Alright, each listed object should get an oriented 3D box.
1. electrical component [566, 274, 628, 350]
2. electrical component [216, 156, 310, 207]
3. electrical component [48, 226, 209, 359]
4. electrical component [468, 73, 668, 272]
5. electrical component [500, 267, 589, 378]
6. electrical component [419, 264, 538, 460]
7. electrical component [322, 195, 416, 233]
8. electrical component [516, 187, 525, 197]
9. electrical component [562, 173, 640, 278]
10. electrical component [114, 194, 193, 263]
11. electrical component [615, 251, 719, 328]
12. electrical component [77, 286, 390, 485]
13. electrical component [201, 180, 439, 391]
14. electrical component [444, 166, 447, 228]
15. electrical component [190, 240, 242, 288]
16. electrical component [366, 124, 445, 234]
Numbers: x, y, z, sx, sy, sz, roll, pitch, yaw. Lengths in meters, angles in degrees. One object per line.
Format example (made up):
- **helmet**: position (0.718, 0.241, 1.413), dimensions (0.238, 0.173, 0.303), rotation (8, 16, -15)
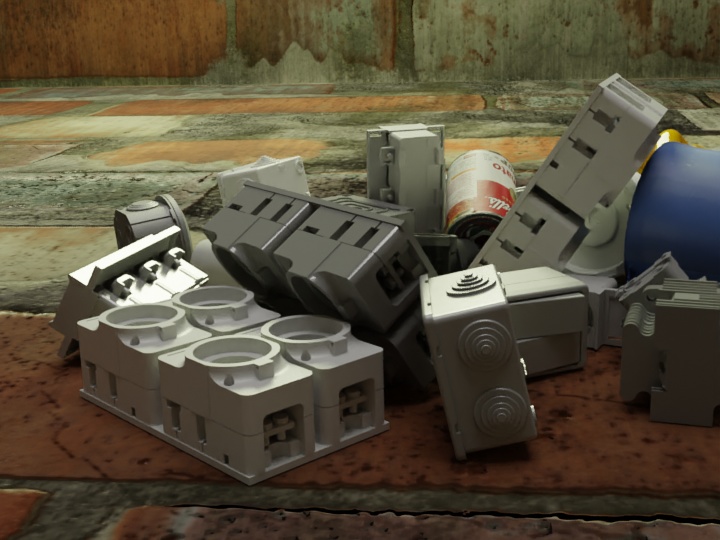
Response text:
- **electrical component**: position (0.164, 0.028, 0.804), dimensions (0.081, 0.042, 0.064), rotation (7, 16, 26)
- **electrical component**: position (-0.088, -0.062, 1.058), dimensions (0.048, 0.099, 0.100), rotation (-7, 10, 30)
- **electrical component**: position (-0.168, 0.021, 0.806), dimensions (0.063, 0.078, 0.121), rotation (31, 22, 7)
- **electrical component**: position (0.169, -0.060, 0.867), dimensions (0.060, 0.186, 0.105), rotation (37, 24, 8)
- **electrical component**: position (0.116, 0.037, 0.737), dimensions (0.096, 0.061, 0.061), rotation (-8, 16, -22)
- **electrical component**: position (0.069, 0.050, 0.628), dimensions (0.048, 0.099, 0.099), rotation (-13, 14, 5)
- **electrical component**: position (-0.007, -0.031, 1.008), dimensions (0.078, 0.057, 0.113), rotation (-13, 19, -36)
- **electrical component**: position (0.169, -0.045, 1.079), dimensions (0.099, 0.064, 0.099), rotation (-13, 21, 5)
- **electrical component**: position (0.214, -0.046, 0.958), dimensions (0.108, 0.108, 0.060), rotation (8, 12, 32)
- **electrical component**: position (-0.185, -0.025, 0.963), dimensions (0.051, 0.080, 0.080), rotation (-15, 19, -26)
- **electrical component**: position (0.214, 0.026, 0.740), dimensions (0.081, 0.063, 0.042), rotation (-40, 2, 22)
- **electrical component**: position (-0.085, 0.061, 0.671), dimensions (0.105, 0.060, 0.186), rotation (-15, 20, -41)
- **electrical component**: position (-0.023, 0.009, 0.739), dimensions (0.060, 0.105, 0.186), rotation (-46, 34, -19)
- **electrical component**: position (0.072, -0.079, 1.141), dimensions (0.044, 0.077, 0.079), rotation (-2, 16, -4)
- **electrical component**: position (-0.096, -0.006, 0.951), dimensions (0.077, 0.043, 0.079), rotation (7, 17, 28)
- **electrical component**: position (0.049, -0.076, 1.048), dimensions (0.079, 0.121, 0.063), rotation (-6, 19, -16)
